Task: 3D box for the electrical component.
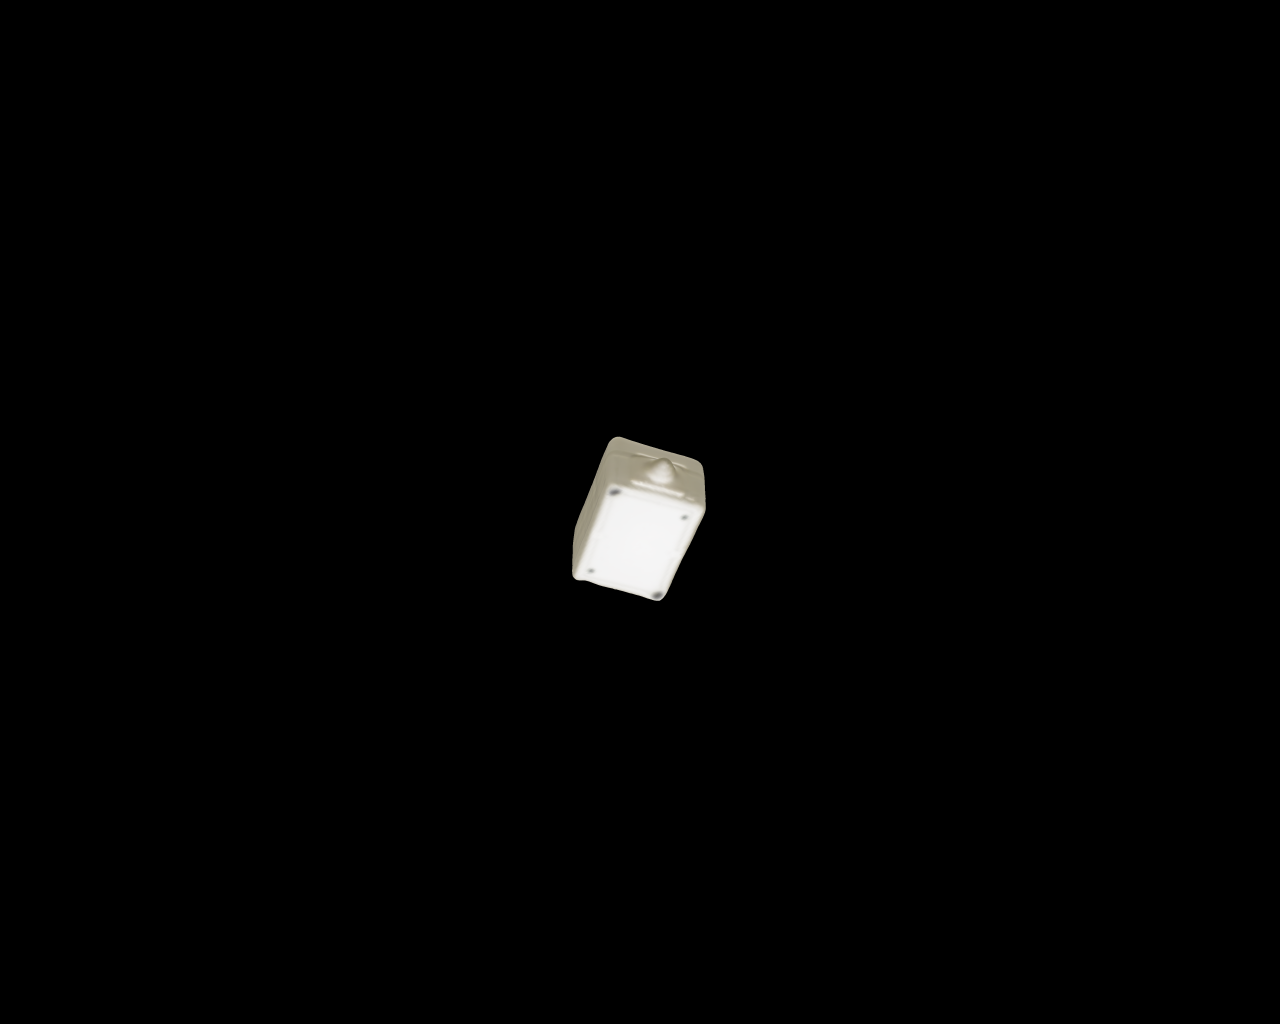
[{"bbox_3d":[0.001,-0.003,0.650,0.062,0.096,0.061,15,36,-11],"label":"electrical component"}]
